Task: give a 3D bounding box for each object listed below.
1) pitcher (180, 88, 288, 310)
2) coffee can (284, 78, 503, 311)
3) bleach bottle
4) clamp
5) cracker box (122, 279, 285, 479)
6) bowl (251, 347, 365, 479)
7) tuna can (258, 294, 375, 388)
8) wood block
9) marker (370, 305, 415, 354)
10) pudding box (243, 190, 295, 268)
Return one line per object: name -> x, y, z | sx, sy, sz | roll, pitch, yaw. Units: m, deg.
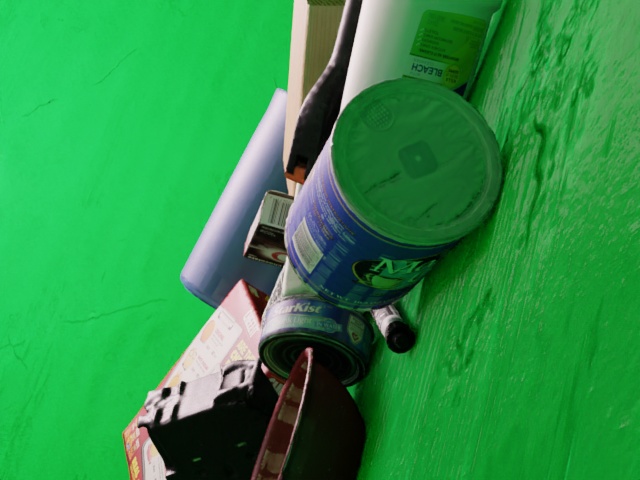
pitcher -> -0.043, -0.029, 1.151 | 0.243, 0.145, 0.149 | -59, -3, 2
coffee can -> 0.041, -0.023, 0.667 | 0.140, 0.102, 0.102 | 123, 166, -66
bleach bottle -> 0.058, -0.071, 0.791 | 0.068, 0.102, 0.251 | 26, 107, 49
clamp -> 0.019, -0.124, 0.820 | 0.171, 0.039, 0.120 | -63, -27, -14
cracker box -> -0.097, 0.168, 1.020 | 0.214, 0.072, 0.164 | -52, 27, 12
bowl -> -0.010, 0.160, 0.748 | 0.162, 0.055, 0.162 | -161, 91, -84
tuna can -> -0.003, 0.079, 0.808 | 0.086, 0.086, 0.033 | 118, 168, -54
wood block -> 0.020, -0.138, 0.973 | 0.090, 0.090, 0.206 | -102, 13, -51
marker -> 0.048, 0.056, 0.737 | 0.121, 0.020, 0.020 | -114, 45, -81
pudding box -> -0.006, 0.001, 0.963 | 0.090, 0.113, 0.039 | 121, 166, -65
